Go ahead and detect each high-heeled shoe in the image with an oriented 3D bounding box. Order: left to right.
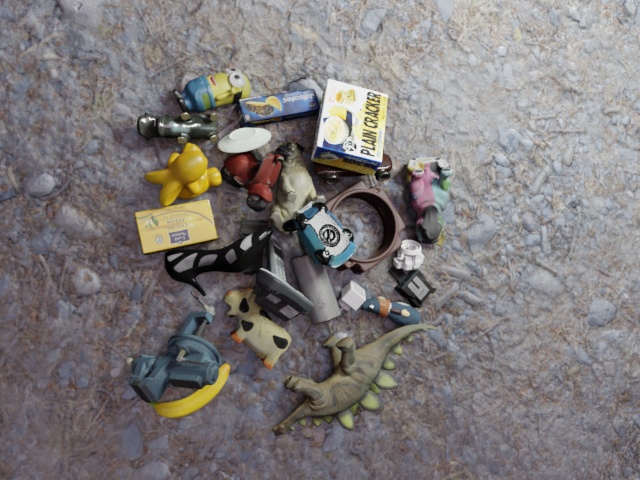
[{"bbox_3d":[-0.237,0.018,1.239,0.249,0.086,0.145,-41,73,-5],"label":"high-heeled shoe"}]

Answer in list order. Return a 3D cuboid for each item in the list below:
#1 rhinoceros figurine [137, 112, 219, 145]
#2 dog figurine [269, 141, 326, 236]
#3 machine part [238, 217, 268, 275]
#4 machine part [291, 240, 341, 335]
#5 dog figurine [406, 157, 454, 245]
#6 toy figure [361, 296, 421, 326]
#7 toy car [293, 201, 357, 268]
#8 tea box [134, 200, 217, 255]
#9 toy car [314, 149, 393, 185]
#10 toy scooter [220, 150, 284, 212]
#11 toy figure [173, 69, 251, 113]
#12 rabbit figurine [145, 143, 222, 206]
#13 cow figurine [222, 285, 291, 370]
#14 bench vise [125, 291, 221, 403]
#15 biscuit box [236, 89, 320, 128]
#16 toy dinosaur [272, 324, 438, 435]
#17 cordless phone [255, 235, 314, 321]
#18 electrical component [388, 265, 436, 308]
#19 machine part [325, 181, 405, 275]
[{"bbox_3d":[-0.327,-0.267,1.254,0.190,0.112,0.073,-7,113,-29],"label":"rhinoceros figurine"},{"bbox_3d":[-0.078,-0.128,1.326,0.121,0.172,0.191,15,41,-36],"label":"dog figurine"},{"bbox_3d":[-0.160,0.017,1.301,0.084,0.039,0.139,7,80,-20],"label":"machine part"},{"bbox_3d":[-0.011,0.114,1.309,0.079,0.079,0.243,-18,88,-17],"label":"machine part"},{"bbox_3d":[0.282,-0.093,1.410,0.109,0.192,0.219,-1,113,1],"label":"dog figurine"},{"bbox_3d":[0.178,0.179,1.365,0.154,0.064,0.058,21,42,-8],"label":"toy figure"},{"bbox_3d":[-0.003,-0.004,1.242,0.161,0.103,0.109,49,57,0],"label":"toy car"},{"bbox_3d":[-0.332,-0.029,1.241,0.170,0.068,0.098,-14,88,-18],"label":"tea box"},{"bbox_3d":[0.082,-0.182,1.327,0.202,0.053,0.089,-7,69,-15],"label":"toy car"},{"bbox_3d":[-0.151,-0.163,1.255,0.075,0.184,0.135,18,113,-52],"label":"toy scooter"},{"bbox_3d":[-0.258,-0.358,1.298,0.180,0.089,0.082,-23,85,-9],"label":"toy figure"},{"bbox_3d":[-0.308,-0.155,1.210,0.162,0.173,0.121,-30,96,-22],"label":"rabbit figurine"},{"bbox_3d":[-0.150,0.192,1.258,0.195,0.085,0.127,43,79,-5],"label":"cow figurine"},{"bbox_3d":[-0.304,0.240,1.179,0.128,0.224,0.241,61,32,-33],"label":"bench vise"},{"bbox_3d":[-0.105,-0.330,1.347,0.203,0.063,0.059,-15,89,-17],"label":"biscuit box"},{"bbox_3d":[0.082,0.324,1.302,0.471,0.105,0.198,-39,102,-8],"label":"toy dinosaur"},{"bbox_3d":[-0.086,0.083,1.268,0.146,0.089,0.184,40,30,-37],"label":"cordless phone"},{"bbox_3d":[0.235,0.111,1.397,0.075,0.048,0.119,-41,97,-17],"label":"electrical component"},{"bbox_3d":[0.098,-0.031,1.356,0.201,0.087,0.201,-34,92,-17],"label":"machine part"}]
